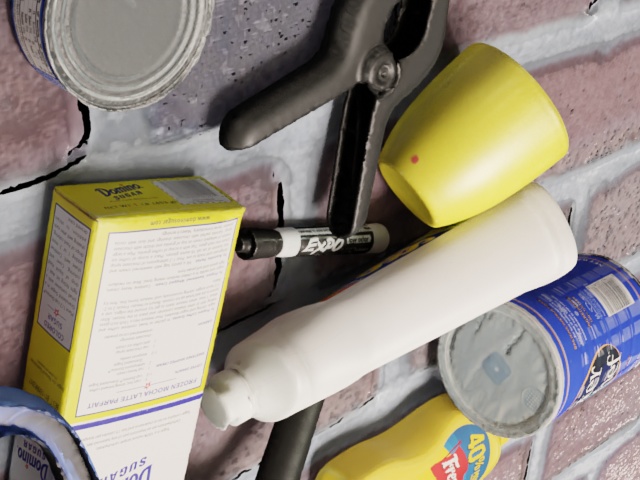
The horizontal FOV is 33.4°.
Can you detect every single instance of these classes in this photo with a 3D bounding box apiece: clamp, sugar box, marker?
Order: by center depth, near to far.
[{"bbox_3d":[-0.101,0.057,0.546,0.093,0.048,0.176,-7,122,-45],"label":"sugar box"},{"bbox_3d":[0.026,-0.085,0.595,0.171,0.039,0.120,-51,141,-10],"label":"clamp"},{"bbox_3d":[-0.004,0.001,0.633,0.120,0.020,0.020,-3,116,-46],"label":"marker"},{"bbox_3d":[-0.038,0.199,0.655,0.209,0.036,0.164,-59,155,-49],"label":"clamp"}]

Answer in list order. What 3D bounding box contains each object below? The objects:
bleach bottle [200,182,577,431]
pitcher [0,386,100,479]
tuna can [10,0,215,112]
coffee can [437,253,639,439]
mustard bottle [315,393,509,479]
[{"bbox_3d":[0.039,0.044,0.647,0.250,0.103,0.068,-26,89,-33],"label":"bleach bottle"},{"bbox_3d":[-0.181,0.120,0.439,0.149,0.145,0.243,-77,165,-56],"label":"pitcher"},{"bbox_3d":[-0.090,-0.101,0.464,0.086,0.034,0.086,-26,131,-34],"label":"tuna can"},{"bbox_3d":[0.169,0.075,0.793,0.140,0.103,0.103,-18,126,-44],"label":"coffee can"},{"bbox_3d":[0.080,0.168,0.800,0.191,0.058,0.096,-25,128,-36],"label":"mustard bottle"}]
